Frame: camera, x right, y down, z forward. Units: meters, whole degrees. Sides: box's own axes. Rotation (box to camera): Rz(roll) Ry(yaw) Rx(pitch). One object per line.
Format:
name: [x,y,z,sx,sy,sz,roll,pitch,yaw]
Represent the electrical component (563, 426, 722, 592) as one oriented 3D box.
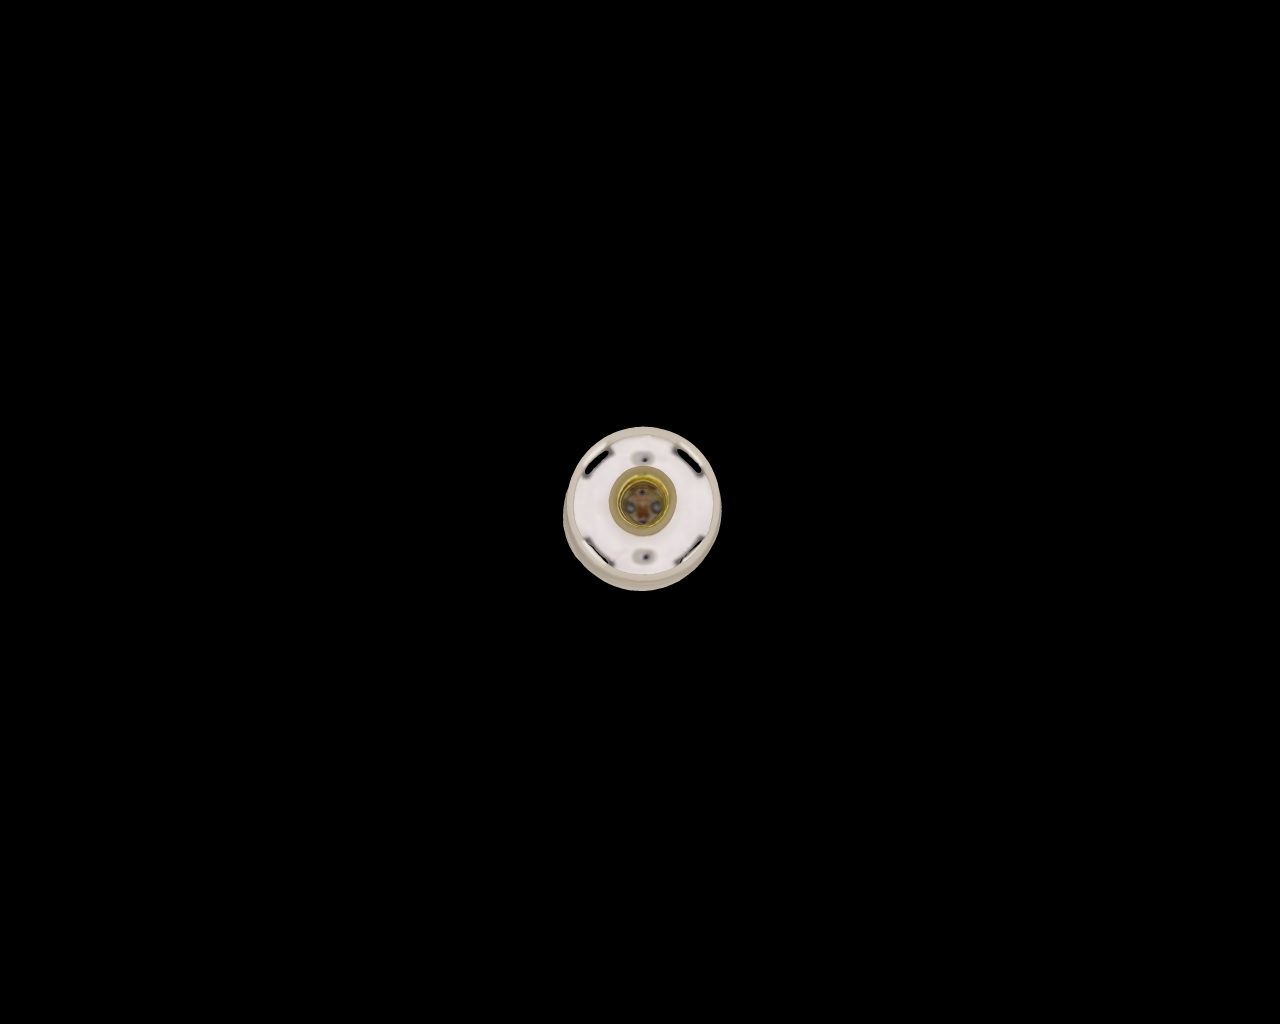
electrical component: [0.001,-0.003,0.650,0.099,0.099,0.064,0,-9,0]
